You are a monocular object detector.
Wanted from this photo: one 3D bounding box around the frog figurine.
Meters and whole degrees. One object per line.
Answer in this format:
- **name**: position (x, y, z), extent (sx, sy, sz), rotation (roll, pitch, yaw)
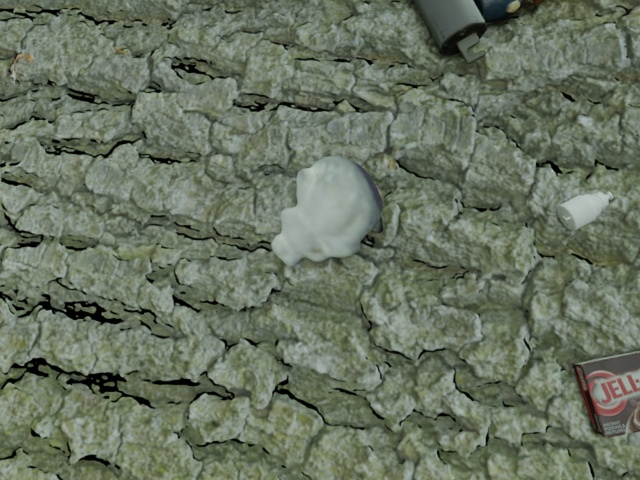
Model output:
- **frog figurine**: position (0.002, -0.036, 0.710), extent (0.160, 0.122, 0.137), rotation (-27, 95, -13)
